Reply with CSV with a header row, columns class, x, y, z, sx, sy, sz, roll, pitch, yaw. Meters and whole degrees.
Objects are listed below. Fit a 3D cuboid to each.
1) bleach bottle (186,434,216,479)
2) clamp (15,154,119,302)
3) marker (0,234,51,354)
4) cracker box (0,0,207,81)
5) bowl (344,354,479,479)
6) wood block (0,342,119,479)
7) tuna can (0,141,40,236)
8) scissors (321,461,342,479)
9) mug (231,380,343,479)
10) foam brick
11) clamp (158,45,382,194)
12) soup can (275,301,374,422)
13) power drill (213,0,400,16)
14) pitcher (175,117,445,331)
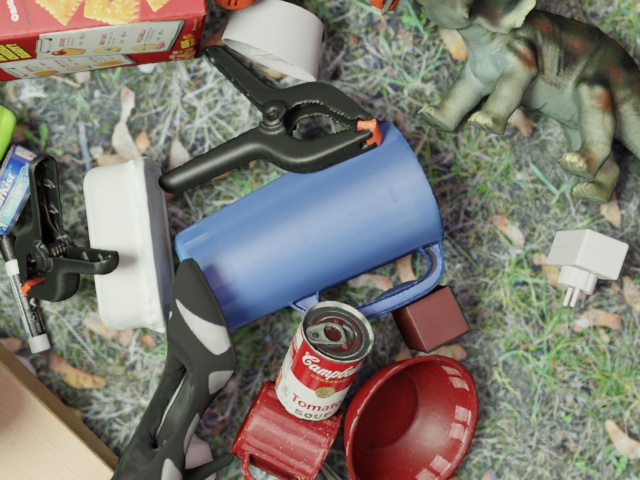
class,x,y,z,sx,sy,sz,roll,pitch,yaw
bleach bottle,-0.159,0.291,1.036,0.102,0.068,0.251,7,86,-8
clamp,-0.234,0.014,0.965,0.039,0.172,0.120,-23,68,-33
marker,-0.289,0.051,1.040,0.020,0.020,0.121,-18,92,-8
cracker box,-0.216,-0.205,0.981,0.213,0.164,0.072,-8,88,-9
bowl,0.079,0.180,1.056,0.161,0.055,0.162,-12,112,-30
wood block,-0.295,0.173,1.002,0.206,0.090,0.091,45,83,-5
tuna can,-0.293,-0.048,1.006,0.033,0.086,0.086,26,85,-18
scissors,0.076,0.294,1.085,0.096,0.016,0.202,-23,98,-13
mug,-0.038,0.198,1.034,0.081,0.093,0.117,27,50,-2
foam brick,0.109,0.078,1.070,0.053,0.078,0.051,-27,92,-10
clamp,-0.043,-0.119,1.015,0.210,0.036,0.164,0,65,17
soup can,0.002,0.114,0.989,0.068,0.102,0.068,11,46,-12
power drill,-0.011,-0.291,1.008,0.187,0.057,0.184,5,66,-8
pitcher,-0.007,0.001,1.028,0.242,0.149,0.145,-26,128,-5
